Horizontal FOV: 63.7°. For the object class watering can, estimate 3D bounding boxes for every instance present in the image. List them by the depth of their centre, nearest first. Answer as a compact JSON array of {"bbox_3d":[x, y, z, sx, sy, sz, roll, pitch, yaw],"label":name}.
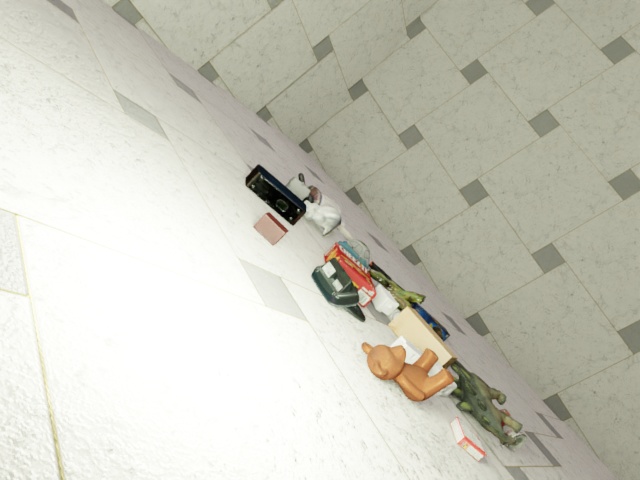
[{"bbox_3d":[0.033,-0.112,2.189,0.221,0.103,0.354,36,12,-33],"label":"watering can"}]

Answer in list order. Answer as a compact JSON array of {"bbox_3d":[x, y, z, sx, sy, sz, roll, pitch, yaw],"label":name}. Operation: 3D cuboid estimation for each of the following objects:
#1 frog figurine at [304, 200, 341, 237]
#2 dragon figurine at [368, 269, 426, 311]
[{"bbox_3d":[0.006,-0.102,2.029,0.159,0.121,0.139,54,28,-6],"label":"frog figurine"},{"bbox_3d":[0.269,0.196,1.935,0.245,0.122,0.407,35,2,19],"label":"dragon figurine"}]
